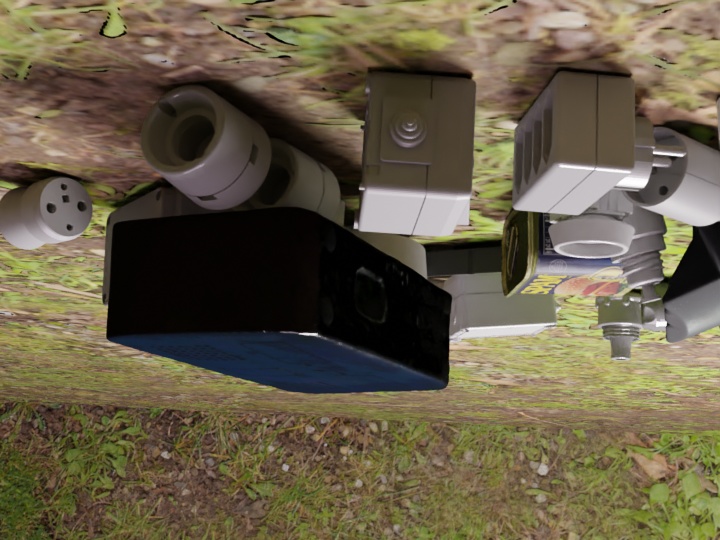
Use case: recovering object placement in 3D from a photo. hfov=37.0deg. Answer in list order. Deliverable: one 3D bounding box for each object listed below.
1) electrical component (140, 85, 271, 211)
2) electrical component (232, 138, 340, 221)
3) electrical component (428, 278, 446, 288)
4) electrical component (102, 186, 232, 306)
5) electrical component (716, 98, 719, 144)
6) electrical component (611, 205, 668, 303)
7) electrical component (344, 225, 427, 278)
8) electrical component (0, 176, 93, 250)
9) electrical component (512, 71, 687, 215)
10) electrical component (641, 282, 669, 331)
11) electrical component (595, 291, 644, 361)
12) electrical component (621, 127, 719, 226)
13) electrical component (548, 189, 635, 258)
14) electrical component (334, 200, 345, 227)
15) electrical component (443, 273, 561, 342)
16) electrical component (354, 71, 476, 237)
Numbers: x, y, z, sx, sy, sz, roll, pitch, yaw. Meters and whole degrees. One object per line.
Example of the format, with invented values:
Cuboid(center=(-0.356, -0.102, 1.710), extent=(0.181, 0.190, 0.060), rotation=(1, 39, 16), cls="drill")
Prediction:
Cuboid(center=(-0.081, -0.065, 0.563), extent=(0.055, 0.055, 0.047), rotation=(-2, 163, 23), cls="electrical component")
Cuboid(center=(-0.047, -0.047, 0.636), extent=(0.055, 0.055, 0.047), rotation=(-3, 163, 26), cls="electrical component")
Cuboid(center=(0.077, 0.025, 0.970), extent=(0.065, 0.044, 0.044), rotation=(-4, 166, 13), cls="electrical component")
Cuboid(center=(-0.138, -0.012, 0.769), extent=(0.057, 0.078, 0.113), rotation=(8, 168, -33), cls="electrical component")
Cuboid(center=(0.201, -0.060, 0.517), extent=(0.055, 0.047, 0.055), rotation=(3, 168, 1), cls="electrical component")
Cuboid(center=(0.168, -0.019, 0.658), extent=(0.040, 0.078, 0.040), rotation=(-13, 172, -2), cls="electrical component")
Cuboid(center=(0.000, 0.000, 0.820), extent=(0.108, 0.060, 0.108), rotation=(3, 166, 1), cls="electrical component")
Cuboid(center=(-0.217, -0.039, 0.741), extent=(0.055, 0.045, 0.045), rotation=(-8, 163, 43), cls="electrical component")
Cuboid(center=(0.124, -0.060, 0.540), extent=(0.076, 0.047, 0.083), rotation=(5, 168, -6), cls="electrical component")
Cuboid(center=(0.276, 0.032, 0.933), extent=(0.062, 0.043, 0.043), rotation=(0, 167, 10), cls="electrical component")
Cuboid(center=(0.240, 0.052, 0.989), extent=(0.048, 0.062, 0.048), rotation=(4, 168, 1), cls="electrical component")
Cuboid(center=(0.184, -0.047, 0.590), extent=(0.081, 0.043, 0.043), rotation=(13, 165, -39), cls="electrical component")
Cuboid(center=(0.133, -0.038, 0.617), extent=(0.048, 0.055, 0.066), rotation=(7, 167, -16), cls="electrical component")
Cuboid(center=(-0.051, -0.020, 0.752), extent=(0.078, 0.057, 0.058), rotation=(-2, 167, 23), cls="electrical component")
Cuboid(center=(0.124, 0.025, 0.917), extent=(0.096, 0.061, 0.061), rotation=(-3, 169, -10), cls="electrical component")
Cuboid(center=(0.031, -0.058, 0.541), extent=(0.061, 0.061, 0.096), rotation=(4, 168, -2), cls="electrical component")
